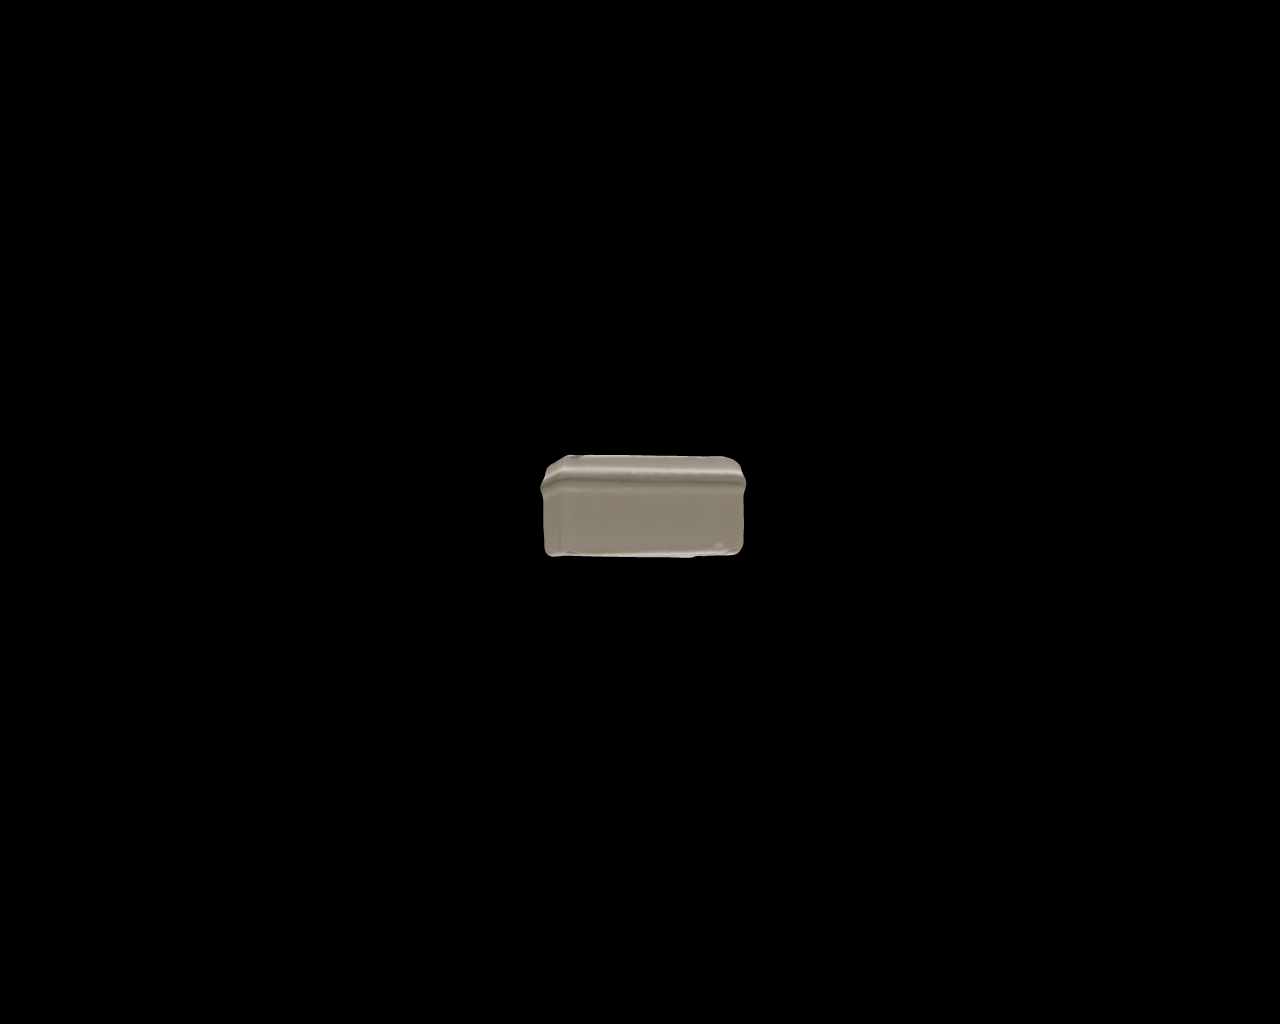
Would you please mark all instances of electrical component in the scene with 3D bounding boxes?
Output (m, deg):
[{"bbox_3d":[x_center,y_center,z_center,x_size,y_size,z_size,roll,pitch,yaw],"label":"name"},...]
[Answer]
[{"bbox_3d":[0.001,-0.003,0.650,0.113,0.057,0.078,1,-4,-15],"label":"electrical component"}]
